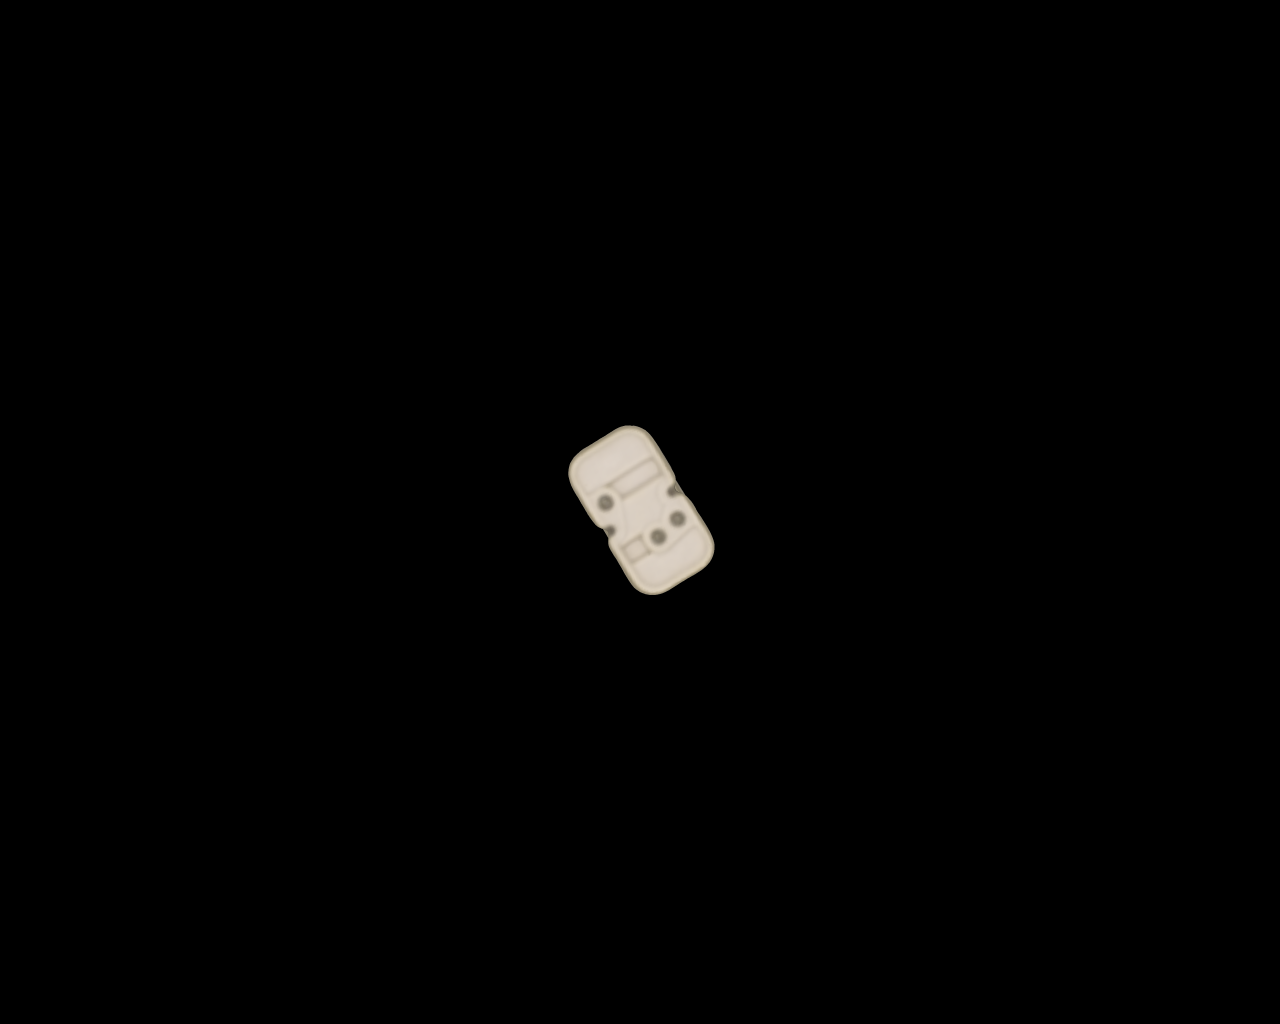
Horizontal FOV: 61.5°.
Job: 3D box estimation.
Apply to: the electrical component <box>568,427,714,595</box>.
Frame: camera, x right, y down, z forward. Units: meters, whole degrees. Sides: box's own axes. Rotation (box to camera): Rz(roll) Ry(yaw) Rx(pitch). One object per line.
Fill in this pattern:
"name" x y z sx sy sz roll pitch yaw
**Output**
"electrical component" 0.001 -0.003 0.650 0.054 0.095 0.059 -32 4 2
